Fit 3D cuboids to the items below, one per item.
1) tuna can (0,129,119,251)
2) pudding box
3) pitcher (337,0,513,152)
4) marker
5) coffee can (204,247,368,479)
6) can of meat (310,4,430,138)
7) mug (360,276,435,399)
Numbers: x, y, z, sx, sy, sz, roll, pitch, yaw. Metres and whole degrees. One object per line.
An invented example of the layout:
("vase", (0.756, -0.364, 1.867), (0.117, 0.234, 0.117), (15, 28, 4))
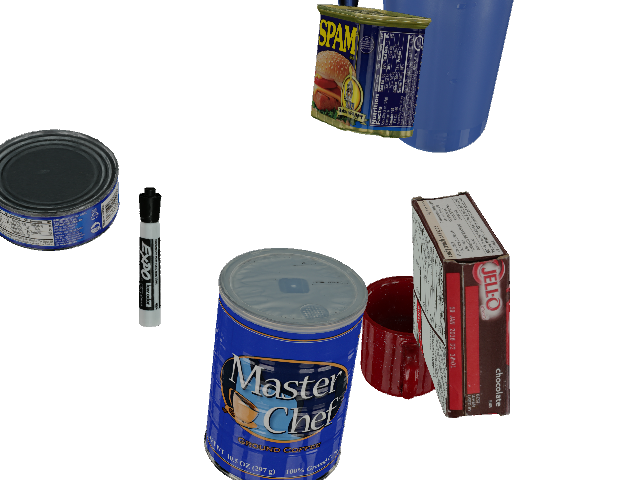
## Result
("tuna can", (-0.173, -0.033, 0.688), (0.086, 0.034, 0.086), (4, 42, -3))
("pudding box", (0.076, 0.032, 0.587), (0.039, 0.090, 0.113), (-4, 20, -4))
("pitcher", (0.111, -0.205, 1.056), (0.144, 0.243, 0.149), (-37, 59, -26))
("marker", (-0.146, 0.014, 0.912), (0.020, 0.121, 0.020), (2, 16, -1))
("coffee can", (-0.027, 0.090, 0.759), (0.102, 0.140, 0.103), (6, 28, -4))
("can of meat", (0.033, -0.124, 0.773), (0.057, 0.084, 0.102), (-1, 16, -23))
("mug", (0.080, 0.099, 0.992), (0.093, 0.081, 0.117), (0, 33, -3))
